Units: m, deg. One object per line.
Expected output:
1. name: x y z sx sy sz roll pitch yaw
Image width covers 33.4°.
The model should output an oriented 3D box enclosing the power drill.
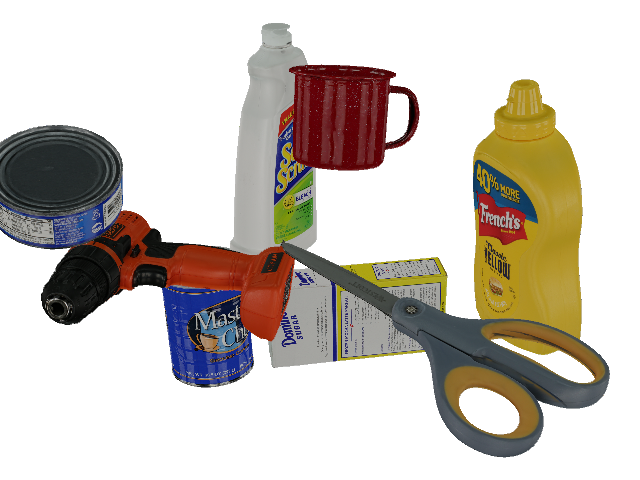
1. power drill: -0.121 0.032 0.892 0.187 0.057 0.184 12 23 4

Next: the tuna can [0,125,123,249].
1. tuna can: -0.169 -0.034 0.684 0.086 0.034 0.086 4 44 -4

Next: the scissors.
1. scissors: 0.046 0.054 0.557 0.202 0.016 0.096 16 42 23

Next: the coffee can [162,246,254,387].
1. coffee can: -0.136 0.091 1.291 0.103 0.140 0.103 -3 25 1

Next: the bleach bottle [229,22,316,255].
1. bleach bottle: -0.051 -0.104 1.143 0.068 0.251 0.102 20 32 36

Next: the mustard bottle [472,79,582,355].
1. mustard bottle: 0.145 -0.021 0.755 0.058 0.192 0.096 -16 29 -18

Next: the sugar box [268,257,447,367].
1. sugar box: 0.035 0.071 1.064 0.176 0.093 0.048 -3 28 -5

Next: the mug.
1. mug: 0.029 -0.108 0.935 0.117 0.081 0.093 -1 15 -12
